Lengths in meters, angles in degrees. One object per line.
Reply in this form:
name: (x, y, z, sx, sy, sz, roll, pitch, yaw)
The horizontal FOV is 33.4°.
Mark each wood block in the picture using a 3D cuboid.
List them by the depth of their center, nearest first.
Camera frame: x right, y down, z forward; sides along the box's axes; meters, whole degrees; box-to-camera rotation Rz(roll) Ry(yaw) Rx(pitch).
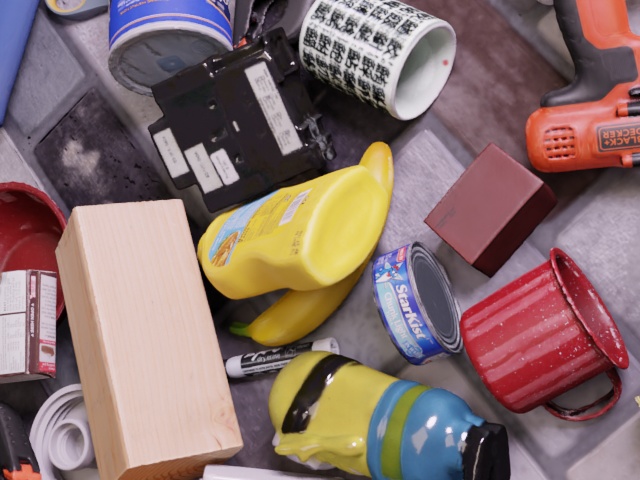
wood block: (-0.137, 0.081, 0.832, 0.090, 0.090, 0.206, -49, 53, 55)

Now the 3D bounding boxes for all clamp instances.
clamp: (-0.024, -0.227, 0.893, 0.171, 0.039, 0.120, -46, 60, 11)
clamp: (-0.305, 0.187, 0.918, 0.210, 0.036, 0.164, 19, 91, 46)

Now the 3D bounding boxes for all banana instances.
banana: (0.004, 0.015, 0.829, 0.198, 0.037, 0.070, -51, 60, 8)

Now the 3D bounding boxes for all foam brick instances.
foam brick: (0.124, -0.021, 0.772, 0.078, 0.051, 0.053, -49, 63, 9)

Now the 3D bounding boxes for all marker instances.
marker: (-0.043, 0.097, 0.845, 0.121, 0.020, 0.020, -13, 74, 23)

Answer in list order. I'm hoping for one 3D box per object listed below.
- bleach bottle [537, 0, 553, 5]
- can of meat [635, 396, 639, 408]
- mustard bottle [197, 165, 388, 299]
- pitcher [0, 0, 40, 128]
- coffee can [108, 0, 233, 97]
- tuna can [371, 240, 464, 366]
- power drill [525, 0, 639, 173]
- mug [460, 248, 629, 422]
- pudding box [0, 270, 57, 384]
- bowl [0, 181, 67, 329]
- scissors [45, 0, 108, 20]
bleach bottle: (0.115, -0.292, 0.828, 0.102, 0.068, 0.251, -49, 61, 9)
can of meat: (0.264, 0.119, 0.672, 0.084, 0.057, 0.102, -38, 66, 12)
mustard bottle: (-0.037, 0.001, 0.808, 0.192, 0.058, 0.096, -12, 39, 52)
pitcher: (-0.318, -0.235, 0.982, 0.149, 0.144, 0.243, 14, 83, 30)
coffee can: (-0.126, -0.204, 0.891, 0.103, 0.102, 0.140, -16, 64, 22)
tuna can: (0.070, 0.046, 0.764, 0.034, 0.086, 0.086, -23, 70, 22)
power drill: (0.223, -0.141, 0.713, 0.185, 0.057, 0.187, -6, 100, 16)
mug: (0.156, 0.074, 0.724, 0.082, 0.093, 0.117, -34, 103, 21)
pudding box: (-0.274, 0.074, 0.888, 0.114, 0.039, 0.090, -9, 77, 26)
bowl: (-0.269, 0.032, 0.947, 0.162, 0.055, 0.162, -6, 77, 25)
scissors: (-0.188, -0.207, 0.979, 0.096, 0.016, 0.202, -41, 64, 10)
